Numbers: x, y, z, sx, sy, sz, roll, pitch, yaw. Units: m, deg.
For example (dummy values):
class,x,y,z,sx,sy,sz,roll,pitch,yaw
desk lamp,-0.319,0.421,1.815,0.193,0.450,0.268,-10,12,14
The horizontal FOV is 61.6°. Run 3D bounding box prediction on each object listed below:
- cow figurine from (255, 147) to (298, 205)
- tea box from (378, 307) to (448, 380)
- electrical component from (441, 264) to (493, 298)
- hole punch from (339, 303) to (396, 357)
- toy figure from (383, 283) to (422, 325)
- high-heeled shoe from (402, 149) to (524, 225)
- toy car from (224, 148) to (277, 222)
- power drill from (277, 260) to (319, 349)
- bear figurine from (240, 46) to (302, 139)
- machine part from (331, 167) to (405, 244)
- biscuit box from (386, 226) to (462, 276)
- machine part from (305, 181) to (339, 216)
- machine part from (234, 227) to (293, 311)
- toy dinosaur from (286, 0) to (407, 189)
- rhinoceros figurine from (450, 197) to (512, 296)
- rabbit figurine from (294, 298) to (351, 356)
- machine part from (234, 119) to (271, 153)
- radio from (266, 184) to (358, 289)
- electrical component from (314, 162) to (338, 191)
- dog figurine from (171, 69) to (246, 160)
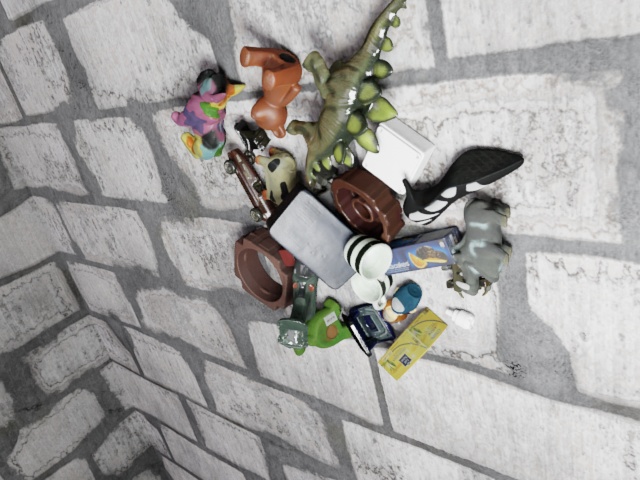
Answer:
class,x,y,z,sx,sy,sz,roll,pitch,yaw
cow figurine,-0.080,-0.118,1.308,0.127,0.085,0.194,21,129,42
tea box,0.215,0.245,1.260,0.068,0.098,0.169,42,140,15
electrical component,0.304,0.080,1.103,0.102,0.045,0.078,-17,76,46
hole punch,0.120,0.221,1.360,0.142,0.092,0.116,57,171,-7
toy figure,0.185,0.154,1.260,0.154,0.058,0.064,120,147,-49
high-heeled shoe,0.267,-0.086,1.013,0.249,0.086,0.145,-7,142,31
toy car,-0.169,-0.141,1.370,0.053,0.089,0.202,-16,103,49
power drill,-0.050,0.140,1.290,0.086,0.207,0.231,4,131,1
bear figurine,-0.117,-0.314,1.172,0.120,0.132,0.195,50,135,19
machine part,0.100,-0.073,1.143,0.179,0.056,0.179,40,160,18
biscuit box,0.207,0.026,1.143,0.203,0.059,0.062,-15,106,49
machine part,0.012,-0.036,1.275,0.079,0.079,0.243,2,118,44
machine part,-0.142,0.080,1.501,0.201,0.087,0.201,31,133,25
toy dinosaur,0.056,-0.269,1.017,0.199,0.105,0.470,48,137,28
rhinoceros figurine,0.300,0.016,1.005,0.112,0.073,0.190,7,114,20
rabbit figurine,-0.019,0.243,1.466,0.121,0.159,0.170,57,156,-19
machine part,-0.167,-0.249,1.306,0.139,0.039,0.084,26,144,55
radio,-0.002,-0.004,1.204,0.229,0.131,0.073,42,-175,-18
electrical component,0.006,-0.150,1.211,0.094,0.063,0.021,41,139,17
dog figurine,-0.262,-0.311,1.331,0.219,0.108,0.191,-16,105,46
